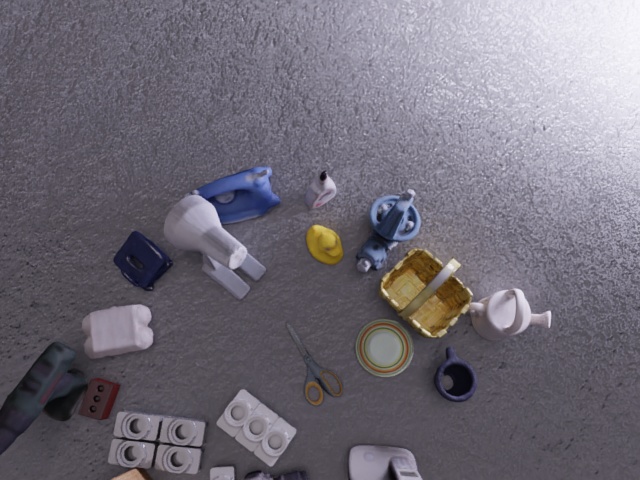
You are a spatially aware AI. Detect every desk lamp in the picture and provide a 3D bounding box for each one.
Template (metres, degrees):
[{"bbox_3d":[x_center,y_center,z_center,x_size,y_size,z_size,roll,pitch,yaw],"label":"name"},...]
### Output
[{"bbox_3d":[-0.224,0.015,1.251,0.203,0.213,0.118,38,77,7],"label":"desk lamp"}]

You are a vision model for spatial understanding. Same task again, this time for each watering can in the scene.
[{"bbox_3d":[0.416,0.160,1.257,0.173,0.194,0.101,-10,76,-5],"label":"watering can"}]

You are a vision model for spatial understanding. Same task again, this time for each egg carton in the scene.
[{"bbox_3d":[-0.447,0.201,1.266,0.150,0.069,0.107,-11,76,-6],"label":"egg carton"}]

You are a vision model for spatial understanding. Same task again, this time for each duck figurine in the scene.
[{"bbox_3d":[0.012,0.005,1.332,0.077,0.086,0.104,-39,80,-11],"label":"duck figurine"}]

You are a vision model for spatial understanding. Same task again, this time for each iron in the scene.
[{"bbox_3d":[-0.226,-0.105,1.319,0.258,0.141,0.118,-17,77,-7],"label":"iron"}]

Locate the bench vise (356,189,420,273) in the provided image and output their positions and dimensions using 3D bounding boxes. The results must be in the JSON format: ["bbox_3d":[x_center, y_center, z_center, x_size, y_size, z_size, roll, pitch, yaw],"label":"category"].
[{"bbox_3d":[0.161,-0.020,1.277,0.121,0.220,0.207,16,75,2],"label":"bench vise"}]

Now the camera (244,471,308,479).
[{"bbox_3d":[-0.083,0.544,1.181,0.137,0.101,0.143,-14,77,-6],"label":"camera"}]

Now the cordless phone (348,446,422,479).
[{"bbox_3d":[0.134,0.476,1.166,0.147,0.185,0.094,2,75,-2],"label":"cordless phone"}]

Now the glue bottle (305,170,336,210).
[{"bbox_3d":[0.004,-0.123,1.319,0.078,0.173,0.037,-36,80,-11],"label":"glue bottle"}]

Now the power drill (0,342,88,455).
[{"bbox_3d":[-0.559,0.321,1.158,0.075,0.208,0.230,25,76,4],"label":"power drill"}]

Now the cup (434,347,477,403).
[{"bbox_3d":[0.287,0.298,1.266,0.091,0.095,0.118,-7,76,-5],"label":"cup"}]

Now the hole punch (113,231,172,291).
[{"bbox_3d":[-0.404,0.049,1.296,0.108,0.091,0.101,40,77,7],"label":"hole punch"}]
